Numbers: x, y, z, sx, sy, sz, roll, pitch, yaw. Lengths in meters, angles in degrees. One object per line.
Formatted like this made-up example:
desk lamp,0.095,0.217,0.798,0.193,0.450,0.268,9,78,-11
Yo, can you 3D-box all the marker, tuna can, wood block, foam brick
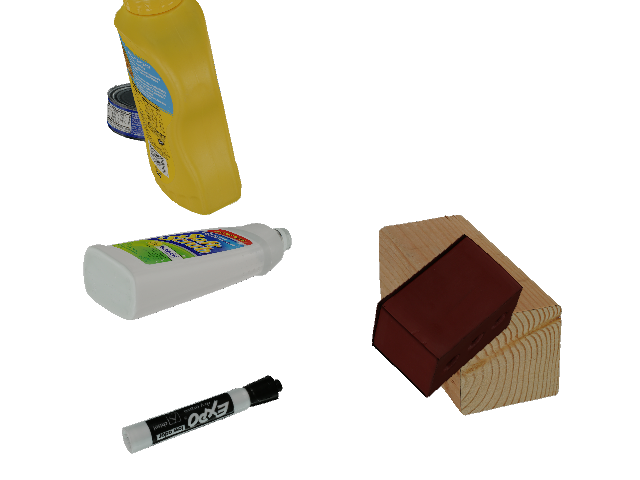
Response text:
marker,-0.082,0.122,0.762,0.120,0.020,0.020,-17,8,-26
tuna can,-0.167,-0.126,1.050,0.086,0.034,0.086,6,25,-3
wood block,0.128,0.059,0.968,0.090,0.090,0.206,-9,25,-13
foam brick,0.077,0.046,0.654,0.078,0.051,0.053,-37,-26,-24

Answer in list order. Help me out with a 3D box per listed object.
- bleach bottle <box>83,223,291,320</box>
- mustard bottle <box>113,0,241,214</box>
bleach bottle,-0.139,0.022,1.228,0.250,0.068,0.103,-17,31,-42
mustard bottle,-0.105,-0.115,0.752,0.058,0.191,0.096,-26,46,-18
